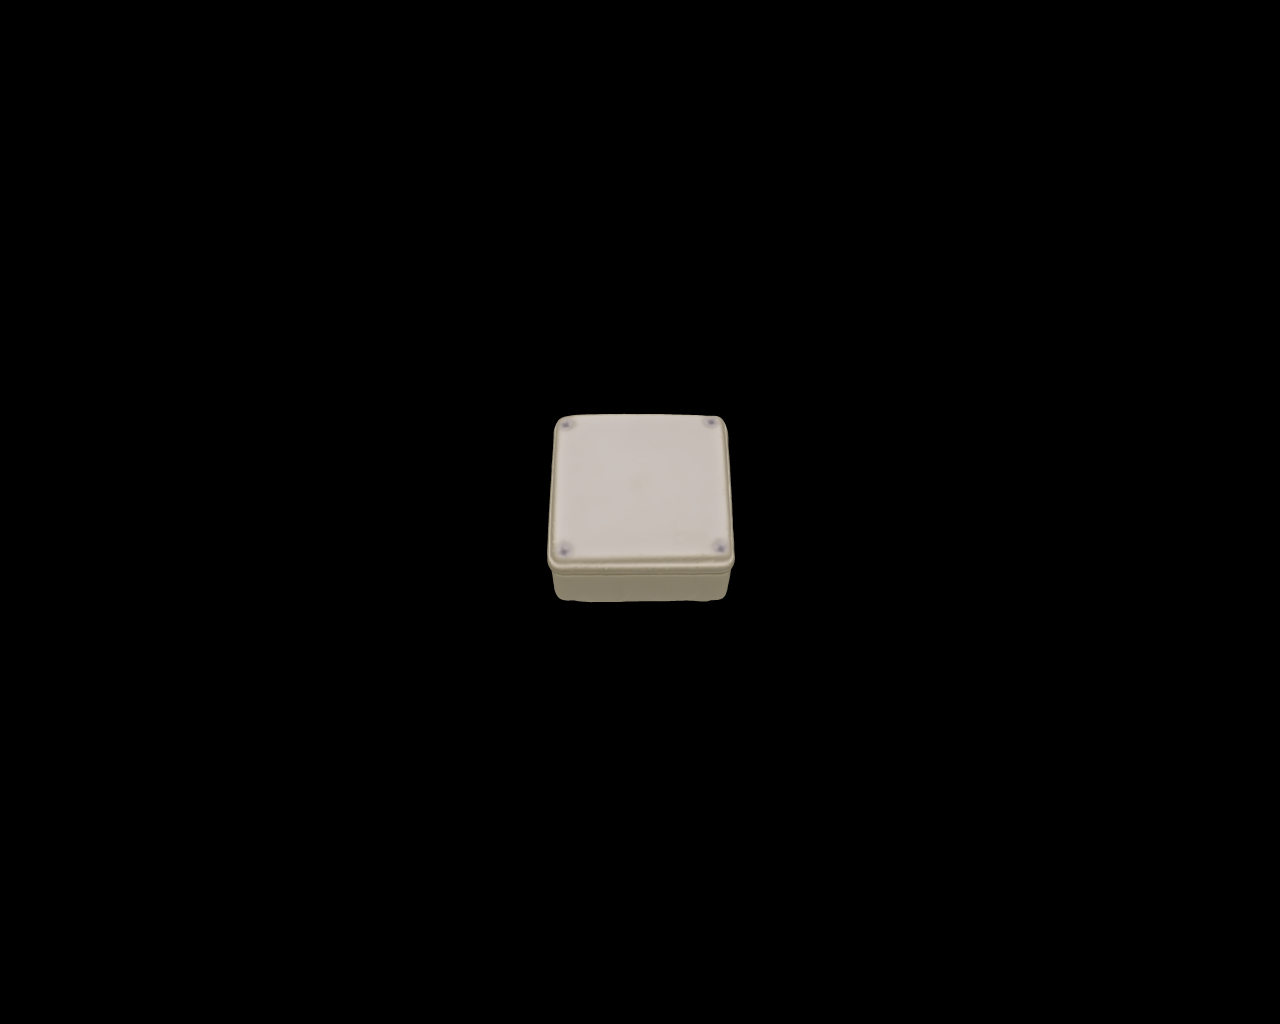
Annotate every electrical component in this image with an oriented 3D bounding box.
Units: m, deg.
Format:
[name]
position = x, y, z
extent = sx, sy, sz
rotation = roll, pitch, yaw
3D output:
[electrical component]
position = 0.001, -0.003, 0.650
extent = 0.109, 0.109, 0.056
rotation = 0, -32, 0
